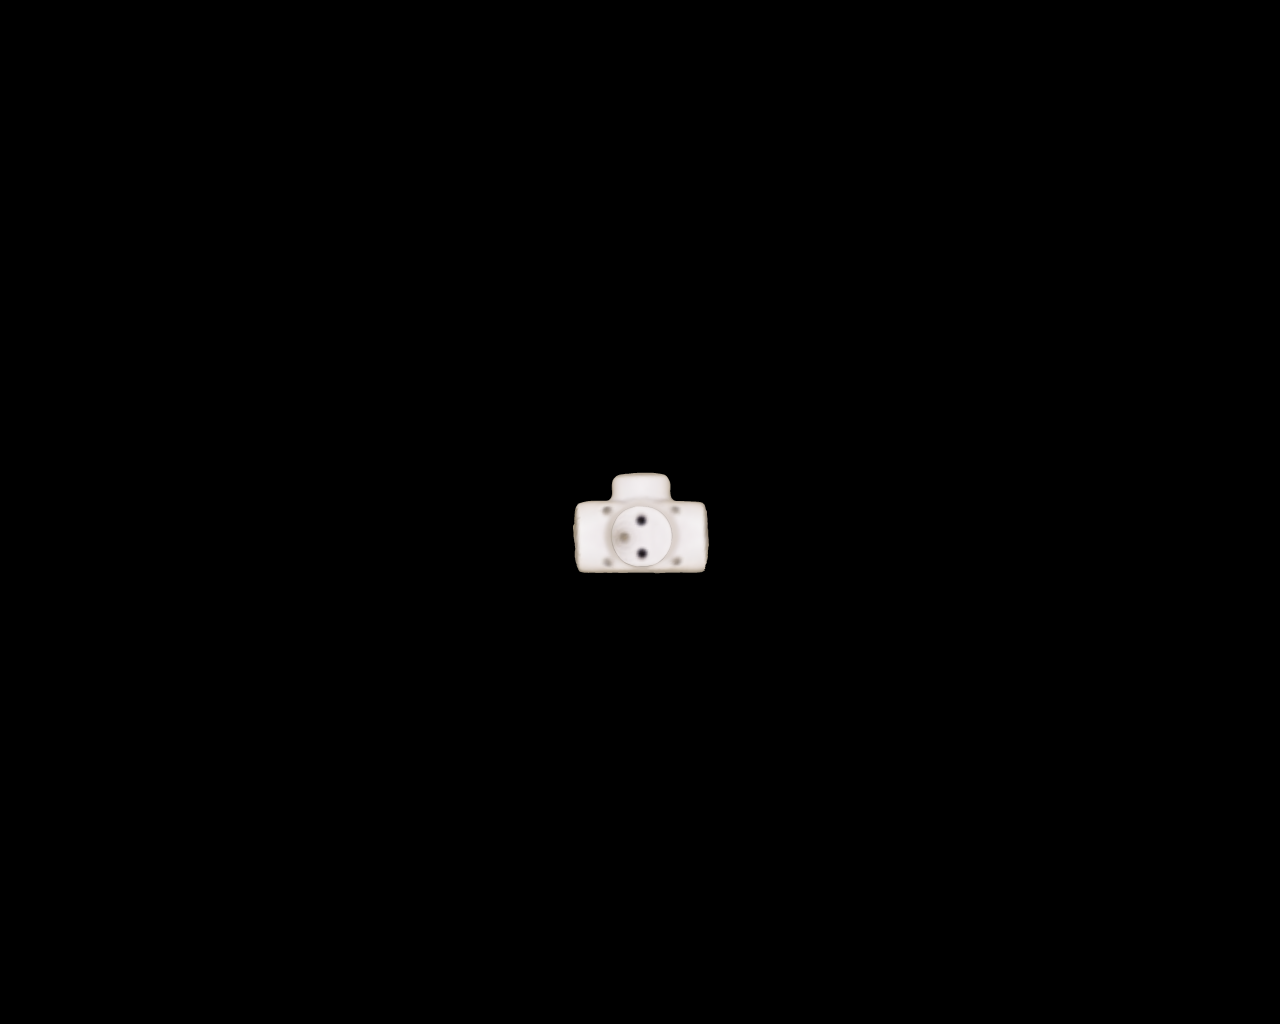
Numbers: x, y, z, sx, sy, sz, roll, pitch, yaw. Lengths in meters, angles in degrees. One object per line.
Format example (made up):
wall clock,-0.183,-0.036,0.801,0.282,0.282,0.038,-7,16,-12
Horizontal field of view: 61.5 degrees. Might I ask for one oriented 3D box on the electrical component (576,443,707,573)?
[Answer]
electrical component,0.001,-0.003,0.650,0.077,0.079,0.044,0,-4,0
